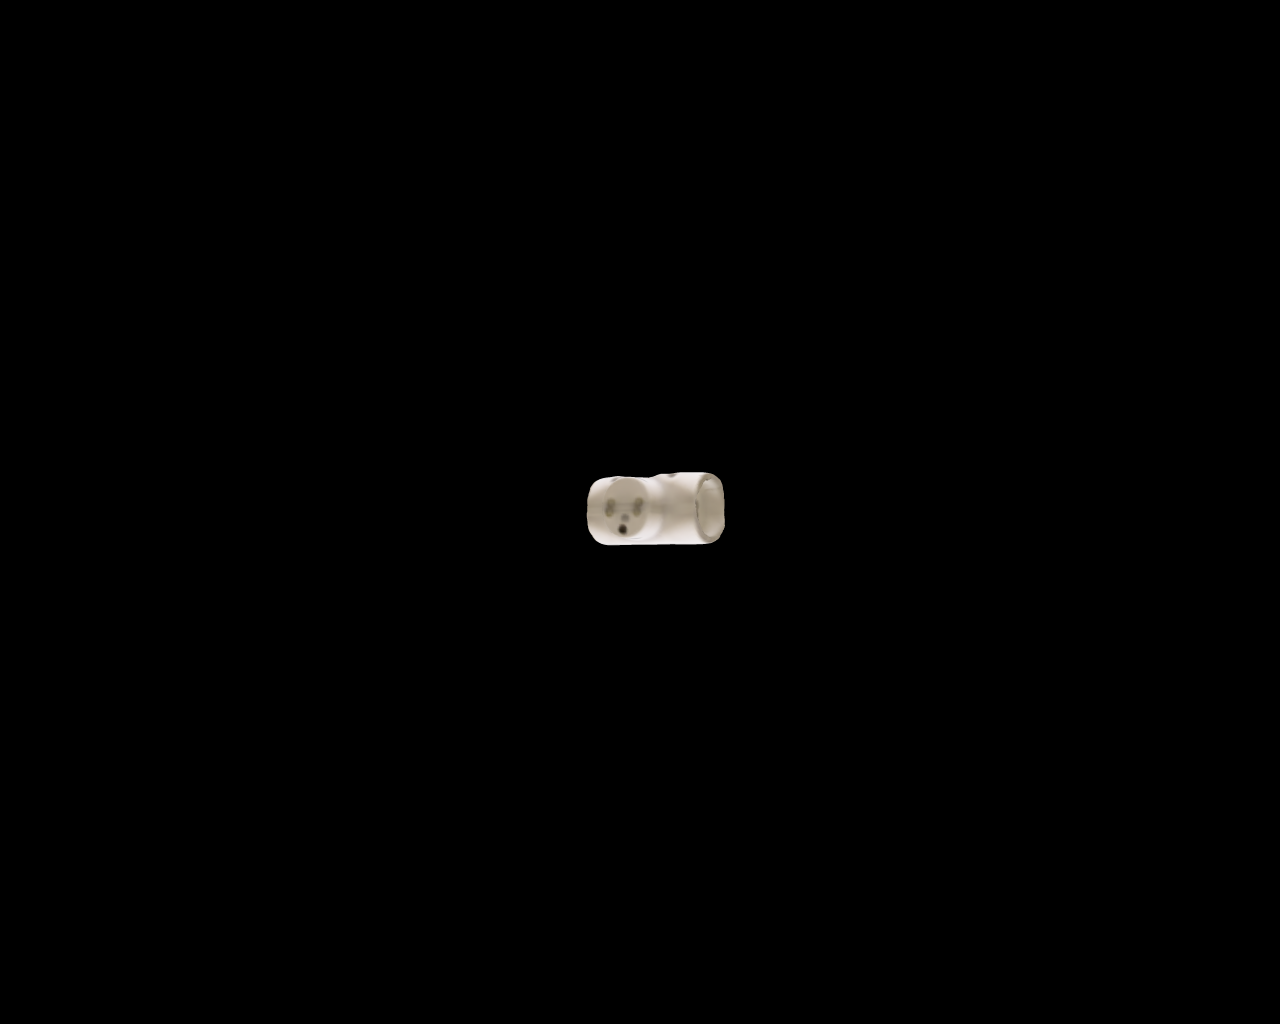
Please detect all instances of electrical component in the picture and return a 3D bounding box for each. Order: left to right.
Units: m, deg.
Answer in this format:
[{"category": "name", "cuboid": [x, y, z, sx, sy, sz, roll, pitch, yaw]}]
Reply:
[{"category": "electrical component", "cuboid": [0.001, -0.003, 0.650, 0.077, 0.044, 0.079, -2, -3, 31]}]
